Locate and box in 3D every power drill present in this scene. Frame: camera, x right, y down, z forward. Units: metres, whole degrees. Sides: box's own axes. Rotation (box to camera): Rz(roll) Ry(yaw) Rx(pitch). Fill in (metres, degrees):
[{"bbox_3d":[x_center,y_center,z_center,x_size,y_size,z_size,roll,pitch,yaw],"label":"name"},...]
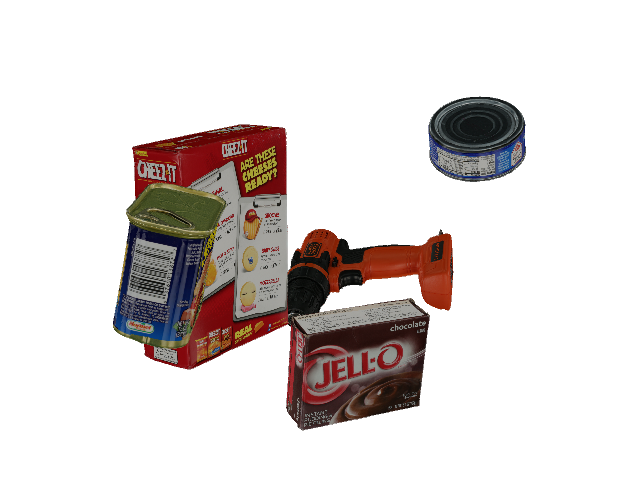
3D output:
[{"bbox_3d":[0.054,0.042,1.204,0.188,0.057,0.184,1,29,10],"label":"power drill"}]

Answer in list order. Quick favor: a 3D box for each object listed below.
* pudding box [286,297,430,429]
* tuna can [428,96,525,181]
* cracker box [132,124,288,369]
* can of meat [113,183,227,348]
[{"bbox_3d":[0.030,0.100,0.875,0.113,0.090,0.039,-9,30,-24],"label":"pudding box"},{"bbox_3d":[0.138,-0.091,0.945,0.086,0.034,0.086,-6,41,5],"label":"tuna can"},{"bbox_3d":[-0.106,0.001,1.065,0.072,0.214,0.163,9,17,34],"label":"cracker box"},{"bbox_3d":[-0.103,0.016,0.722,0.057,0.084,0.102,13,16,-2],"label":"can of meat"}]
